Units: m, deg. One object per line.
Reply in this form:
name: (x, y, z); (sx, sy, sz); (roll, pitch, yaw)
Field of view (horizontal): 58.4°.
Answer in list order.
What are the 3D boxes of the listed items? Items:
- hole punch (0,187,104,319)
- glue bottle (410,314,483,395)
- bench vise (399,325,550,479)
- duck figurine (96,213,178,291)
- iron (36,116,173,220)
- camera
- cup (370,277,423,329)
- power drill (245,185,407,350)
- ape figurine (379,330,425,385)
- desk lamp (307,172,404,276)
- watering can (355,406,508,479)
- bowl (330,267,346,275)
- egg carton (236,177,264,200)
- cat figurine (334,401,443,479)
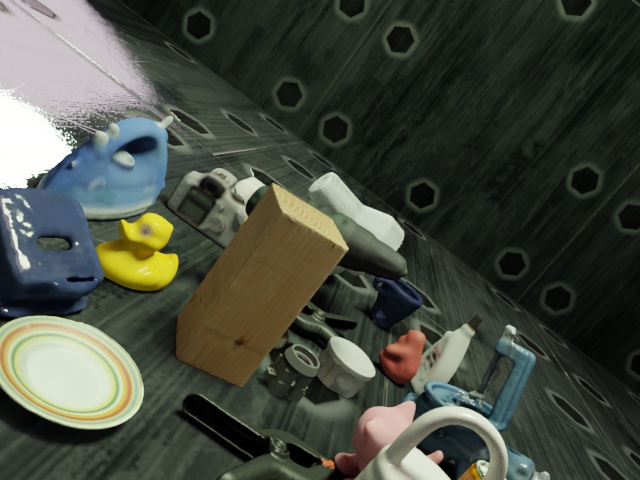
hole punch: (-0.263, 0.012, 0.547); (0.101, 0.091, 0.109); (42, 15, 19)
glue bottle: (0.220, 0.193, 0.983); (0.037, 0.173, 0.078); (32, 15, -18)
bench vise: (0.238, 0.239, 0.782); (0.207, 0.219, 0.122); (40, 14, 9)
duck figurine: (-0.211, 0.009, 0.697); (0.105, 0.086, 0.077); (23, 20, -45)
iron: (-0.285, -0.115, 0.796); (0.118, 0.141, 0.258); (37, 14, -2)
camera: (-0.172, -0.070, 1.015); (0.143, 0.100, 0.137); (36, 14, -4)
cup: (0.136, 0.127, 1.152); (0.118, 0.095, 0.091); (30, 16, -27)
power drill: (-0.026, 0.043, 0.788); (0.229, 0.208, 0.076); (38, 14, 4)
ape figurine: (0.145, 0.191, 0.972); (0.078, 0.092, 0.076); (30, 16, -29)
desk lamp: (0.009, 0.004, 0.990); (0.204, 0.213, 0.118); (33, 14, -16)
watering can: (0.082, 0.229, 0.486); (0.101, 0.194, 0.172); (32, 15, -21)
bowl: (-0.009, 0.020, 1.179); (0.168, 0.074, 0.167); (35, 14, -10)
egg carton: (-0.136, -0.075, 1.186); (0.107, 0.069, 0.150); (37, 14, -1)
cat figurine: (0.078, 0.231, 0.625); (0.128, 0.117, 0.067); (32, 15, -21)
